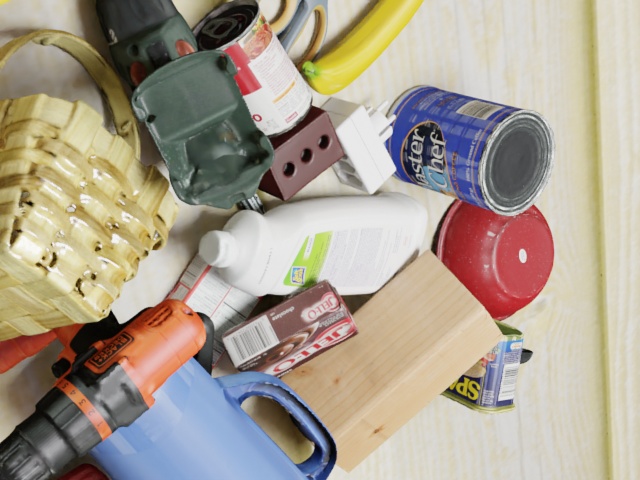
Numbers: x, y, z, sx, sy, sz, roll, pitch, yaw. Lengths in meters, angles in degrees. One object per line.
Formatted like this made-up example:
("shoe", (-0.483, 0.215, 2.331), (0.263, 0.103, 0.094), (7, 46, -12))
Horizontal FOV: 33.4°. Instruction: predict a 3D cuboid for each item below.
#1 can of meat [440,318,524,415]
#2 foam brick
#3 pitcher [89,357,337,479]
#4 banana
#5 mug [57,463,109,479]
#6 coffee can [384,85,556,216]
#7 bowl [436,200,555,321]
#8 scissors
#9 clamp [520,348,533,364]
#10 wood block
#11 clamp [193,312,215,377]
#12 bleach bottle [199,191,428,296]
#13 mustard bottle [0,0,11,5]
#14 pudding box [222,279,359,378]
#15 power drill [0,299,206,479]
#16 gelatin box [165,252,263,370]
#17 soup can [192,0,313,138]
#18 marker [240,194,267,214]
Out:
("can of meat", (0.162, 0.125, 1.119), (0.057, 0.102, 0.084), (-1, 104, -38))
("foam brick", (-0.027, -0.082, 0.971), (0.078, 0.051, 0.053), (-40, 127, -21))
("pitcher", (-0.099, 0.179, 0.900), (0.242, 0.145, 0.149), (57, 37, -35))
("banana", (0.047, -0.190, 0.987), (0.037, 0.070, 0.197), (42, 63, 1))
("mug", (-0.216, 0.254, 0.925), (0.081, 0.093, 0.117), (-31, 154, -33))
("coffee can", (0.143, -0.090, 1.046), (0.102, 0.141, 0.103), (-14, 114, -35))
("bowl", (0.205, 0.016, 1.170), (0.161, 0.055, 0.162), (-3, 95, -33))
("scissors", (-0.006, -0.248, 0.951), (0.096, 0.016, 0.202), (17, 95, -41))
("clamp", (0.177, 0.130, 1.218), (0.171, 0.039, 0.120), (-40, 112, -20))
("wood block", (0.067, 0.120, 1.045), (0.206, 0.090, 0.090), (-41, 148, 0))
("clamp", (-0.136, 0.175, 0.979), (0.164, 0.036, 0.210), (-30, 131, -8))
("bleach bottle", (-0.006, 0.001, 0.984), (0.250, 0.068, 0.102), (2, 108, -48))
("mustard bottle", (-0.252, -0.175, 0.726), (0.191, 0.096, 0.058), (-35, 126, -25))
("pudding box", (-0.025, 0.088, 0.984), (0.113, 0.039, 0.090), (-27, 157, 2))
("power drill", (-0.199, 0.095, 0.806), (0.184, 0.188, 0.057), (-40, 128, -23))
("gelatin box", (-0.104, 0.063, 0.977), (0.073, 0.030, 0.089), (40, 82, -39))
("soup can", (-0.057, -0.146, 0.913), (0.068, 0.069, 0.102), (-47, 130, -16))
("marker", (-0.061, -0.030, 0.984), (0.020, 0.020, 0.121), (-44, 128, -19))
